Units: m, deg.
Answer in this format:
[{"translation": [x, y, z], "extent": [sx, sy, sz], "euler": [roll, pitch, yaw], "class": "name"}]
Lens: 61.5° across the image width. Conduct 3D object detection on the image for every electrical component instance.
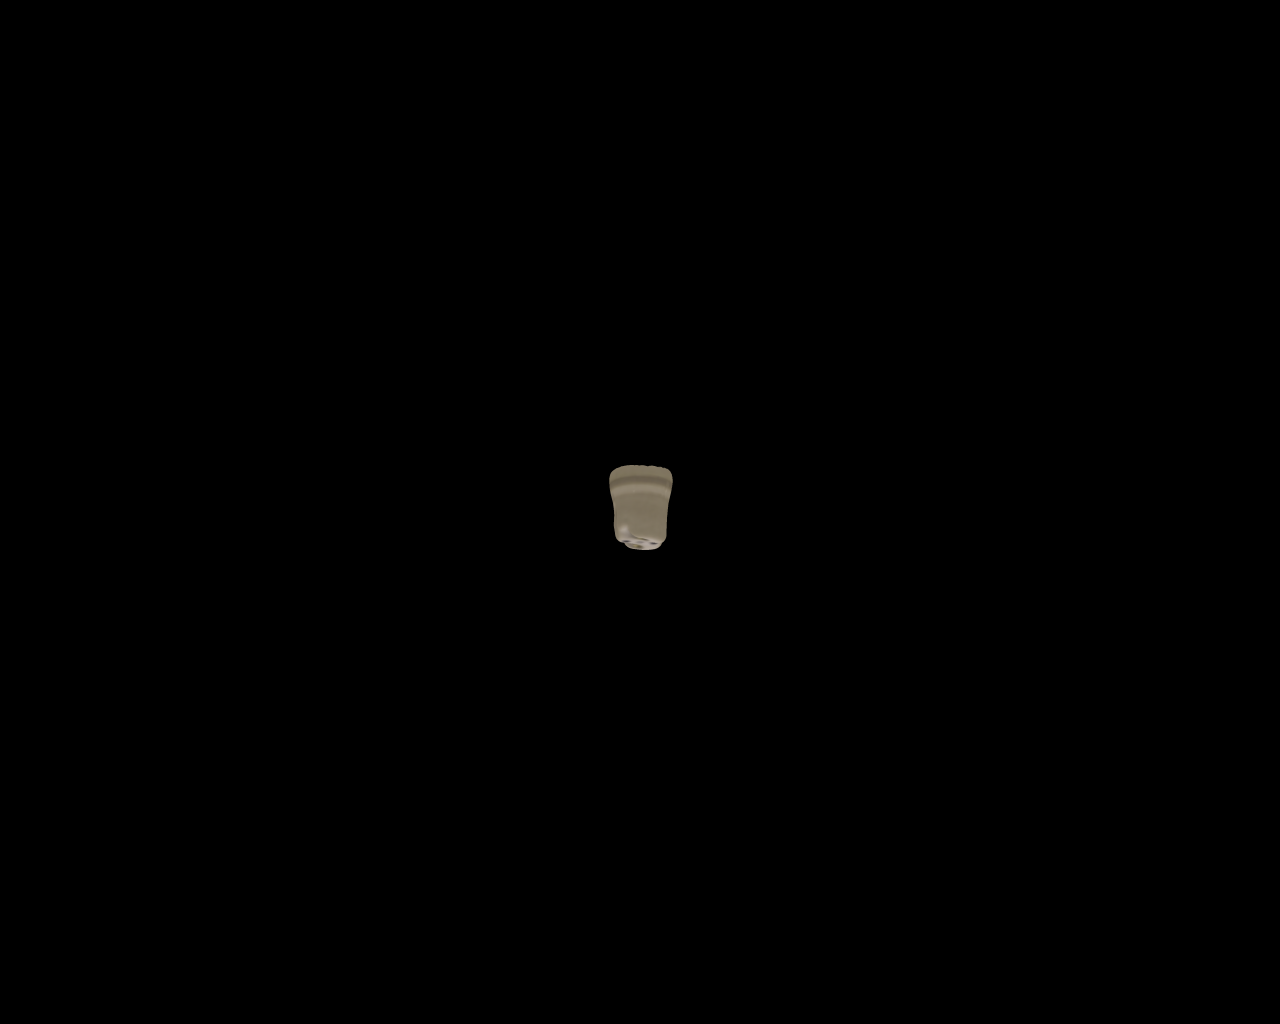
[{"translation": [0.001, -0.003, 0.650], "extent": [0.040, 0.046, 0.040], "euler": [0, -16, 0], "class": "electrical component"}]
